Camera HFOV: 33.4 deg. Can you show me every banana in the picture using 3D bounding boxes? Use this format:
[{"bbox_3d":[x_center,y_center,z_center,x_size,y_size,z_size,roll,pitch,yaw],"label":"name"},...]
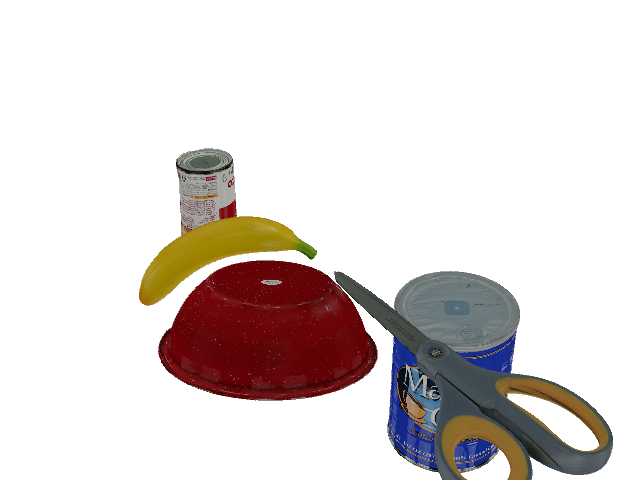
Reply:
[{"bbox_3d":[-0.106,0.016,1.054,0.198,0.069,0.037,-15,21,20],"label":"banana"}]

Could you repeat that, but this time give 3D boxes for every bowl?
[{"bbox_3d":[-0.037,0.055,0.776,0.162,0.055,0.162,2,19,-1],"label":"bowl"}]

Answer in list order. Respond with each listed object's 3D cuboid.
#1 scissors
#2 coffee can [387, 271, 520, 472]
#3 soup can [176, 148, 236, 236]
[{"bbox_3d":[0.056,0.078,0.571,0.202,0.016,0.096,25,46,34],"label":"scissors"},{"bbox_3d":[0.111,0.112,0.910,0.103,0.140,0.103,0,33,0],"label":"coffee can"},{"bbox_3d":[-0.133,-0.049,1.253,0.068,0.102,0.068,-1,28,0],"label":"soup can"}]
